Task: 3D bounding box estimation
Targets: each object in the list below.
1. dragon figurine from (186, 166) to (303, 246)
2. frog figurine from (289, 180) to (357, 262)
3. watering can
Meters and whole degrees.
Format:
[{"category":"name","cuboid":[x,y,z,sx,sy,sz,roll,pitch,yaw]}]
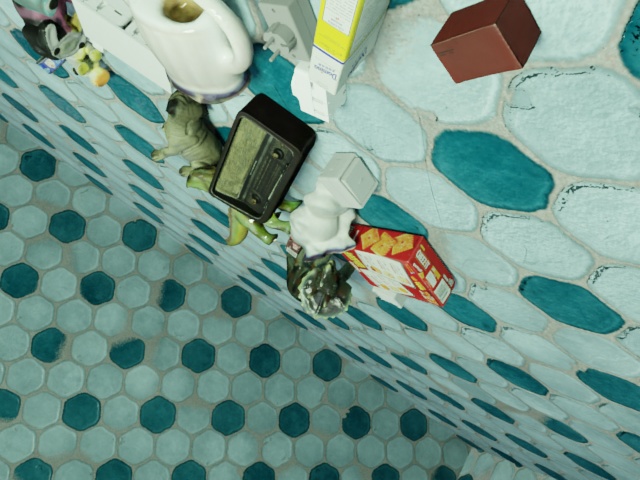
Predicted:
[{"category":"dragon figurine","cuboid":[-0.186,-0.090,1.151,0.240,0.125,0.405,37,-39,-27]},{"category":"frog figurine","cuboid":[0.003,-0.053,1.043,0.137,0.157,0.125,-6,22,8]},{"category":"watering can","cuboid":[-0.223,-0.318,0.735,0.350,0.105,0.220,33,-16,19]}]
